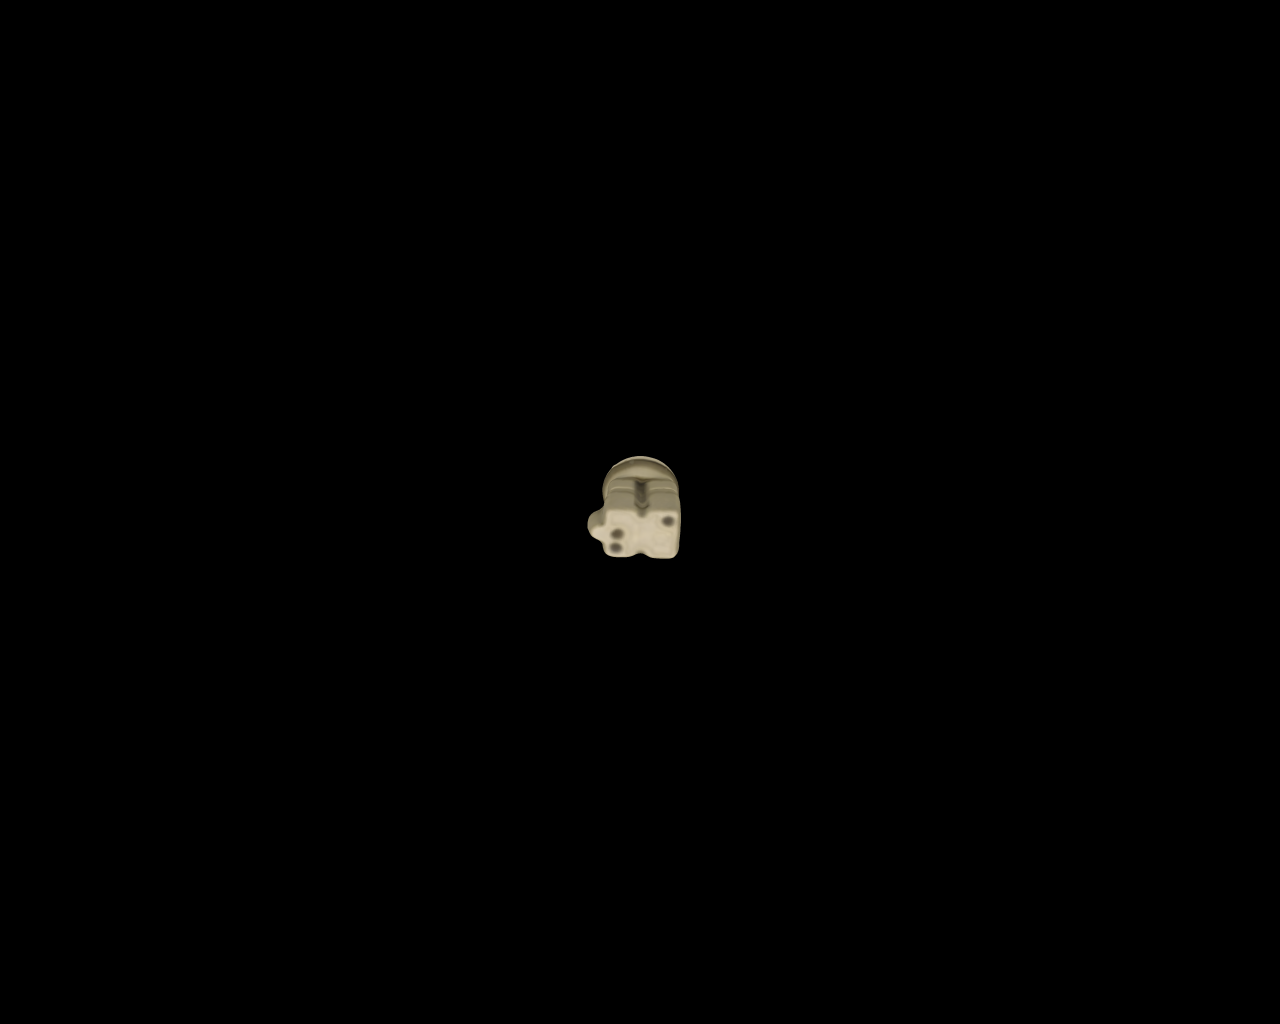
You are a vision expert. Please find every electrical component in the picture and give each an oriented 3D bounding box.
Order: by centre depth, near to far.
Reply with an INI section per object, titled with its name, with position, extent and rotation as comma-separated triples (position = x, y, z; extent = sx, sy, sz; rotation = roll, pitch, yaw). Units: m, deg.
[electrical component]
position = 0.001, -0.003, 0.650
extent = 0.066, 0.048, 0.055
rotation = 3, 35, -2
